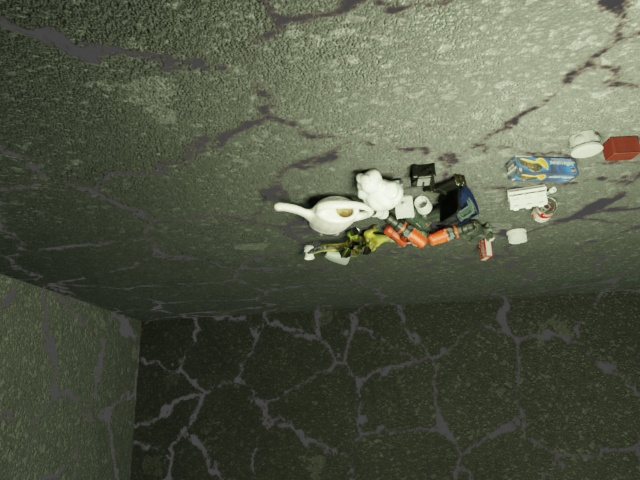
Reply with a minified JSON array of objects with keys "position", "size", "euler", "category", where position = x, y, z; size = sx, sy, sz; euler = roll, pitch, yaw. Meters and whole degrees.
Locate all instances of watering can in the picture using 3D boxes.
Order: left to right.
[{"position":[0.005,-0.088,1.755],"size":[0.348,0.105,0.221],"euler":[0,163,-12],"category":"watering can"}]

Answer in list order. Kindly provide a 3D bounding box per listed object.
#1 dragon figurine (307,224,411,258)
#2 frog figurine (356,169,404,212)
[{"position":[0.173,0.023,2.159],"size":[0.409,0.123,0.241],"euler":[-9,169,23],"category":"dragon figurine"},{"position":[0.177,-0.151,1.573],"size":[0.138,0.123,0.159],"euler":[9,-179,28],"category":"frog figurine"}]
